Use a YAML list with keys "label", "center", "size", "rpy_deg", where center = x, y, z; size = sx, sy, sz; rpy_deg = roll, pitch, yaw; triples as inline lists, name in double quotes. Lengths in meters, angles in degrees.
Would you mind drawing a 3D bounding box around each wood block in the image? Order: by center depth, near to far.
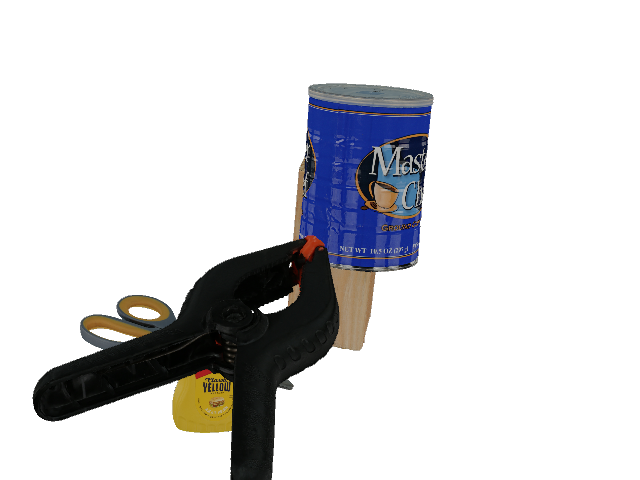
- label: "wood block"
  center: [0.018, 0.007, 1.183]
  size: [0.090, 0.206, 0.090]
  rpy_deg: [9, 26, 6]

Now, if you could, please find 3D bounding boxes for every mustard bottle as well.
- label: "mustard bottle"
  center: [-0.125, 0.133, 1.271]
  size: [0.096, 0.192, 0.058]
  rpy_deg: [0, 19, -13]

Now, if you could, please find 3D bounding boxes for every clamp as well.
- label: "clamp"
  center: [-0.036, 0.056, 0.510]
  size: [0.120, 0.039, 0.171]
  rpy_deg: [31, 48, 25]

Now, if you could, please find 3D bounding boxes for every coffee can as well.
- label: "coffee can"
  center: [0.036, -0.055, 0.888]
  size: [0.103, 0.140, 0.103]
  rpy_deg: [4, 14, -1]

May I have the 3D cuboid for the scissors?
- label: "scissors"
  center: [-0.116, 0.089, 0.968]
  size: [0.202, 0.016, 0.096]
  rpy_deg: [10, 28, 5]
